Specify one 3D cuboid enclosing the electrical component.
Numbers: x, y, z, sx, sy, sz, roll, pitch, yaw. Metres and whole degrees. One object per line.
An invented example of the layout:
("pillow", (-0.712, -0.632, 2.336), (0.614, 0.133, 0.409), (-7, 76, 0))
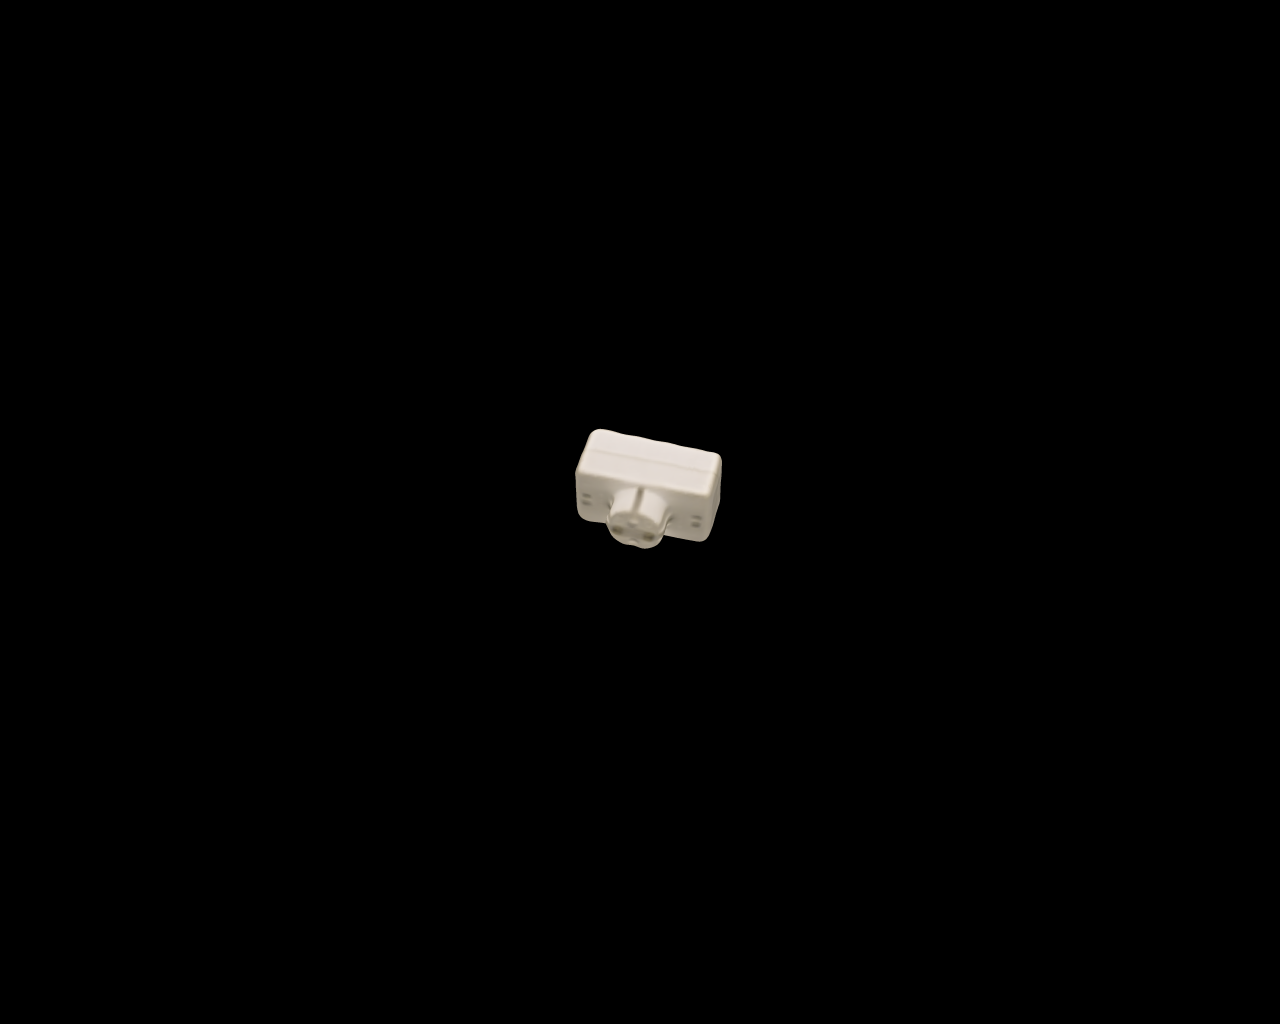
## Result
("electrical component", (0.001, -0.003, 0.650), (0.083, 0.076, 0.047), (12, -39, 10))
